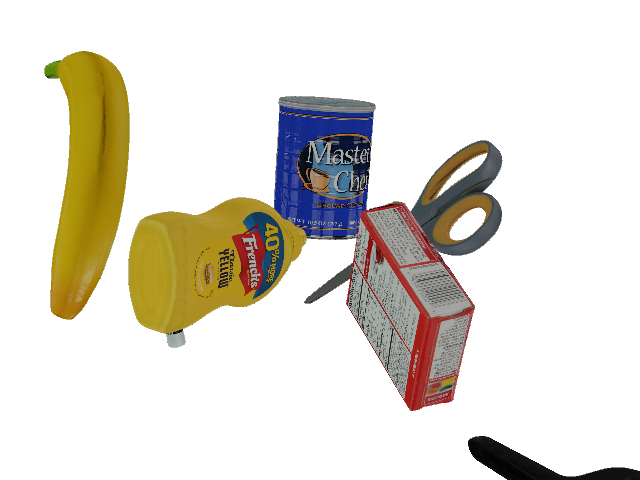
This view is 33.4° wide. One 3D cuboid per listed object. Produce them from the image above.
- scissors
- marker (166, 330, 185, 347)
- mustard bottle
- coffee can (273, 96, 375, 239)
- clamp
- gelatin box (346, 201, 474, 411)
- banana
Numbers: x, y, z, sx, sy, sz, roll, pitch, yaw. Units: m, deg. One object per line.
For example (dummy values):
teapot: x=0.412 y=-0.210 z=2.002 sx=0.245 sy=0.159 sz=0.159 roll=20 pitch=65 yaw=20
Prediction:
scissors: x=0.063 y=0.009 z=0.790 sx=0.016 sy=0.202 sz=0.096 roll=31 pitch=24 yaw=-32
marker: x=-0.161 y=0.054 z=1.117 sx=0.020 sy=0.121 sz=0.020 roll=-9 pitch=17 yaw=2
mustard bottle: x=-0.078 y=0.013 z=0.927 sx=0.058 sy=0.096 sz=0.191 roll=13 pitch=18 yaw=36
coffee can: x=0.003 y=-0.080 z=1.143 sx=0.103 sy=0.140 sz=0.103 roll=4 pitch=12 yaw=-1
clamp: x=0.202 y=0.229 z=0.862 sx=0.210 sy=0.036 sz=0.164 roll=2 pitch=36 yaw=24
gelatin box: x=0.047 y=0.035 z=0.578 sx=0.030 sy=0.073 sz=0.089 roll=-12 pitch=44 yaw=-19
banana: x=-0.143 y=-0.049 z=0.657 sx=0.037 sy=0.198 sz=0.070 roll=13 pitch=-38 yaw=-30
